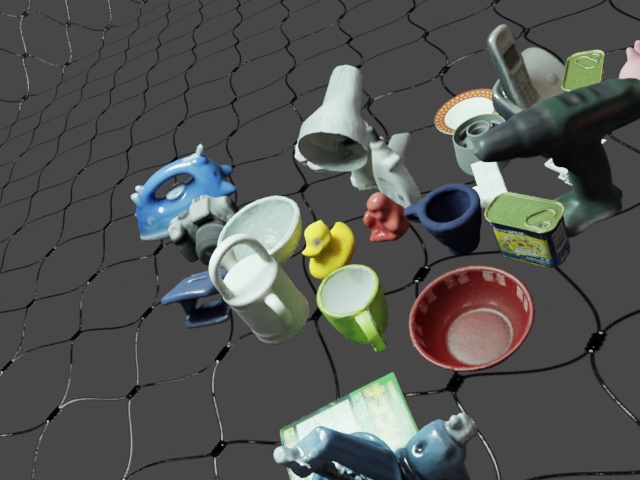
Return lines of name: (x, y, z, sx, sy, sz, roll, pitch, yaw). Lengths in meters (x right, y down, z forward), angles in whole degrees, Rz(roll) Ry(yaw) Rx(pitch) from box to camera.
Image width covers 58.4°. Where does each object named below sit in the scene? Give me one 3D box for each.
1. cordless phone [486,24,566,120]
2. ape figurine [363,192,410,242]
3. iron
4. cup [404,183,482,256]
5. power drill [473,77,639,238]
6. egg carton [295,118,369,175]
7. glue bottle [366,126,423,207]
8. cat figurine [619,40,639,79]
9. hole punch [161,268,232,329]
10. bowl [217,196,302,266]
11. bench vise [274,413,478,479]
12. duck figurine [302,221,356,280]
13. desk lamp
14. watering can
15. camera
cordless phone: (0.345, -0.296, 0.965, 0.093, 0.186, 0.148, 18, 61, 43)
ape figurine: (0.104, -0.041, 0.938, 0.076, 0.092, 0.077, -34, 40, -1)
iron: (-0.315, -0.100, 1.236, 0.258, 0.142, 0.118, -28, 40, 7)
cup: (0.191, -0.021, 0.859, 0.117, 0.095, 0.092, -3, 48, 31)
power drill: (0.330, -0.106, 0.764, 0.229, 0.209, 0.075, -30, 40, 4)
egg carton: (0.024, -0.202, 1.173, 0.150, 0.070, 0.107, -44, 41, -13)
glue bottle: (0.114, -0.120, 0.948, 0.037, 0.174, 0.077, -46, 41, -15)
cat figurine: (0.492, -0.254, 0.879, 0.067, 0.118, 0.128, -3, 48, 32)
hole punch: (-0.212, 0.091, 1.013, 0.108, 0.091, 0.101, -14, 43, 22)
bowl: (-0.098, 0.003, 1.041, 0.167, 0.075, 0.167, -18, 42, 17)
bench vise: (0.054, 0.228, 0.598, 0.207, 0.220, 0.121, -44, 41, -13)
duck figurine: (0.009, 0.003, 0.961, 0.077, 0.086, 0.105, 13, 58, 41)
desk lamp: (0.062, -0.186, 1.018, 0.117, 0.214, 0.203, -3, 48, 31)
watering can: (-0.107, 0.068, 0.886, 0.172, 0.195, 0.101, 6, 53, 37)
camera: (-0.227, -0.012, 1.121, 0.143, 0.101, 0.136, -25, 40, 9)
